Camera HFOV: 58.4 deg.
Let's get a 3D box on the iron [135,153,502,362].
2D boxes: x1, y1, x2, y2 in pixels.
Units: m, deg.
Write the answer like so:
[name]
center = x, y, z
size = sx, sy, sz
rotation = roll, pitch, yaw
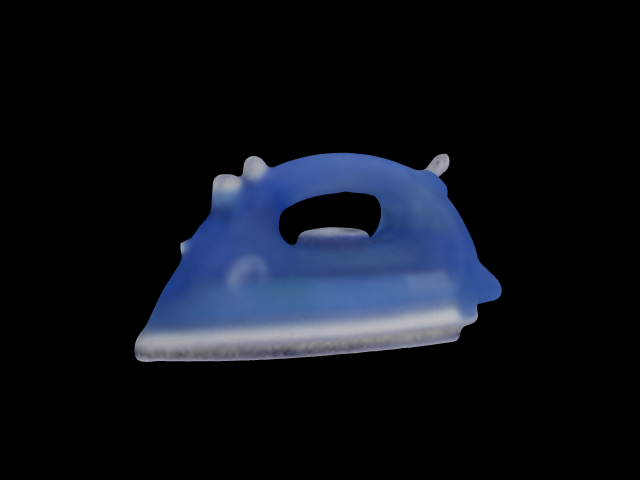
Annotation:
[iron]
center = 0.004, 0.001, 0.400
size = 0.259, 0.141, 0.118
rotation = 0, 0, -32
